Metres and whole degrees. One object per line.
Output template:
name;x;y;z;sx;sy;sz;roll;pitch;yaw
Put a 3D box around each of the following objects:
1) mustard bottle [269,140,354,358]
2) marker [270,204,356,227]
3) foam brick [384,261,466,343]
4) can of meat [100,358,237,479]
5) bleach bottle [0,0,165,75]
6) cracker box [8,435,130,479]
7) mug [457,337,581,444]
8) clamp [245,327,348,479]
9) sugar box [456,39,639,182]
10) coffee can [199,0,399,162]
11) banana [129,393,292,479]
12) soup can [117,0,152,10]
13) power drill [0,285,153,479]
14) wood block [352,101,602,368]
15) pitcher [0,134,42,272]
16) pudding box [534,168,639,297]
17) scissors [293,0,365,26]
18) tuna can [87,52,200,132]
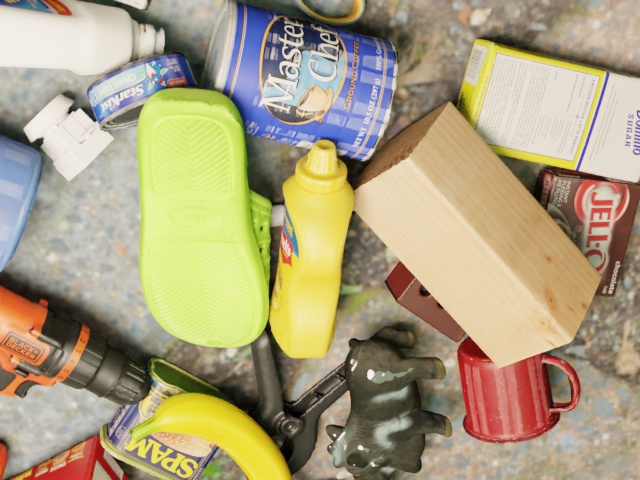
mustard bottle;-0.006;0.001;0.889;0.058;0.096;0.192;2;128;-8
marker;0.013;-0.029;0.950;0.121;0.020;0.020;-9;111;-8
foam brick;0.108;0.047;0.978;0.078;0.051;0.053;33;101;-20
can of meat;-0.135;0.167;0.975;0.102;0.057;0.084;31;99;-19
bleach bottle;-0.247;-0.165;0.820;0.250;0.103;0.068;2;112;-20
cracker box;-0.251;0.283;0.897;0.164;0.213;0.072;-27;116;10
mug;0.184;0.133;0.997;0.117;0.093;0.081;-1;110;32
clamp;-0.039;0.159;0.998;0.120;0.039;0.171;26;99;-19
sugar box;0.211;-0.113;0.944;0.176;0.048;0.093;10;107;-18
coffee can;-0.020;-0.128;0.863;0.140;0.103;0.103;12;107;-15
banana;-0.078;0.187;0.944;0.197;0.037;0.069;40;88;-29
soup can;-0.174;-0.222;0.818;0.102;0.068;0.068;13;107;-16
power drill;-0.264;0.135;0.921;0.184;0.057;0.188;33;111;-20
wood block;0.132;-0.003;0.909;0.206;0.090;0.091;47;139;-11
pitcher;-0.340;-0.062;0.808;0.242;0.149;0.145;20;105;-20
pudding box;0.239;-0.006;0.990;0.090;0.039;0.113;5;109;-14
scissors;-0.034;-0.239;0.841;0.201;0.016;0.096;26;101;-34
tuna can;-0.140;-0.117;0.846;0.086;0.086;0.034;-22;90;-2
